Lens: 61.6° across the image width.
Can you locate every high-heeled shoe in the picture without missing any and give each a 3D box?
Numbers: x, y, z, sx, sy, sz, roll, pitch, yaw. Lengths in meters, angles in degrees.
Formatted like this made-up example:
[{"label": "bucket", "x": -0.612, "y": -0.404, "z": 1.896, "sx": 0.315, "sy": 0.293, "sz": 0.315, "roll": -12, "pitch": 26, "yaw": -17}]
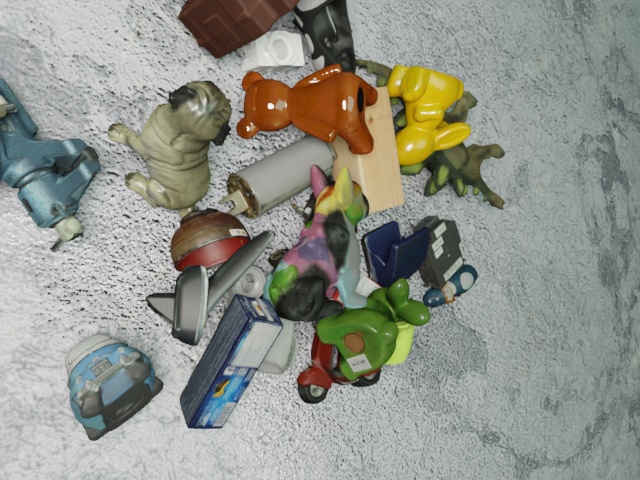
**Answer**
[{"label": "high-heeled shoe", "x": 0.030, "y": -0.324, "z": 0.825, "sx": 0.145, "sy": 0.249, "sz": 0.086, "roll": 44, "pitch": 79, "yaw": -11}]

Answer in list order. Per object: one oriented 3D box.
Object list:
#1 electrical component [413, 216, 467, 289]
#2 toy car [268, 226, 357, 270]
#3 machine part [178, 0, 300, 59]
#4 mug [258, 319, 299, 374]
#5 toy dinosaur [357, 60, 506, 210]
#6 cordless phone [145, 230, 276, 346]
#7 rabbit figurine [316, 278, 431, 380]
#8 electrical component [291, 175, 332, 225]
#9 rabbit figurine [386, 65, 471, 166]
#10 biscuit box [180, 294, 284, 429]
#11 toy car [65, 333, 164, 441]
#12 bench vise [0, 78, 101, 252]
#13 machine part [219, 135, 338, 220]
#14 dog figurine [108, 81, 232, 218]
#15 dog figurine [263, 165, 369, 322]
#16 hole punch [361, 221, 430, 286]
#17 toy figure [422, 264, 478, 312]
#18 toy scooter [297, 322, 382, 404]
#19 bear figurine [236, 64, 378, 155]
[{"label": "electrical component", "x": 0.245, "y": 0.018, "z": 1.131, "sx": 0.115, "sy": 0.058, "sz": 0.134, "roll": -38, "pitch": 115, "yaw": -35}, {"label": "toy car", "x": -0.006, "y": 0.025, "z": 0.921, "sx": 0.202, "sy": 0.053, "sz": 0.089, "roll": -38, "pitch": 118, "yaw": -34}, {"label": "machine part", "x": -0.089, "y": -0.357, "z": 0.732, "sx": 0.087, "sy": 0.201, "sz": 0.201, "roll": 45, "pitch": 64, "yaw": -30}, {"label": "mug", "x": -0.073, "y": 0.152, "z": 0.851, "sx": 0.109, "sy": 0.081, "sz": 0.107, "roll": 31, "pitch": 61, "yaw": -33}, {"label": "toy dinosaur", "x": 0.233, "y": -0.211, "z": 1.083, "sx": 0.471, "sy": 0.105, "sz": 0.198, "roll": 45, "pitch": 68, "yaw": -21}, {"label": "cordless phone", "x": -0.141, "y": 0.054, "z": 0.735, "sx": 0.088, "sy": 0.146, "sz": 0.184, "roll": 47, "pitch": 71, "yaw": -3}, {"label": "rabbit figurine", "x": 0.095, "y": 0.122, "z": 0.894, "sx": 0.121, "sy": 0.159, "sz": 0.170, "roll": 51, "pitch": 34, "yaw": -3}, {"label": "electrical component", "x": 0.001, "y": -0.064, "z": 0.912, "sx": 0.102, "sy": 0.078, "sz": 0.045, "roll": -58, "pitch": 144, "yaw": -26}, {"label": "rabbit figurine", "x": 0.183, "y": -0.215, "z": 0.970, "sx": 0.162, "sy": 0.122, "sz": 0.173, "roll": 11, "pitch": 100, "yaw": -30}, {"label": "biscuit box", "x": -0.129, "y": 0.175, "z": 0.757, "sx": 0.059, "sy": 0.063, "sz": 0.202, "roll": 16, "pitch": 113, "yaw": -38}, {"label": "toy car", "x": -0.268, "y": 0.169, "z": 0.664, "sx": 0.109, "sy": 0.161, "sz": 0.103, "roll": -38, "pitch": 71, "yaw": -26}, {"label": "bench vise", "x": -0.362, "y": -0.069, "z": 0.553, "sx": 0.240, "sy": 0.129, "sz": 0.223, "roll": -40, "pitch": 110, "yaw": -52}, {"label": "machine part", "x": -0.060, "y": -0.103, "z": 0.851, "sx": 0.243, "sy": 0.079, "sz": 0.079, "roll": -35, "pitch": 114, "yaw": -33}, {"label": "dog figurine", "x": -0.166, "y": -0.106, "z": 0.686, "sx": 0.121, "sy": 0.191, "sz": 0.172, "roll": -47, "pitch": 122, "yaw": -29}, {"label": "dog figurine", "x": -0.002, "y": -0.002, "z": 0.811, "sx": 0.191, "sy": 0.109, "sz": 0.219, "roll": -9, "pitch": 103, "yaw": -39}, {"label": "hole punch", "x": 0.153, "y": 0.032, "z": 1.035, "sx": 0.142, "sy": 0.092, "sz": 0.115, "roll": -28, "pitch": 113, "yaw": -40}, {"label": "toy figure", "x": 0.283, "y": 0.101, "z": 1.171, "sx": 0.154, "sy": 0.057, "sz": 0.064, "roll": -28, "pitch": 71, "yaw": -35}, {"label": "toy scooter", "x": 0.036, "y": 0.202, "z": 0.952, "sx": 0.184, "sy": 0.075, "sz": 0.135, "roll": -9, "pitch": 96, "yaw": -35}, {"label": "bear figurine", "x": -0.022, "y": -0.199, "z": 0.836, "sx": 0.132, "sy": 0.196, "sz": 0.120, "roll": 21, "pitch": 70, "yaw": -65}]
